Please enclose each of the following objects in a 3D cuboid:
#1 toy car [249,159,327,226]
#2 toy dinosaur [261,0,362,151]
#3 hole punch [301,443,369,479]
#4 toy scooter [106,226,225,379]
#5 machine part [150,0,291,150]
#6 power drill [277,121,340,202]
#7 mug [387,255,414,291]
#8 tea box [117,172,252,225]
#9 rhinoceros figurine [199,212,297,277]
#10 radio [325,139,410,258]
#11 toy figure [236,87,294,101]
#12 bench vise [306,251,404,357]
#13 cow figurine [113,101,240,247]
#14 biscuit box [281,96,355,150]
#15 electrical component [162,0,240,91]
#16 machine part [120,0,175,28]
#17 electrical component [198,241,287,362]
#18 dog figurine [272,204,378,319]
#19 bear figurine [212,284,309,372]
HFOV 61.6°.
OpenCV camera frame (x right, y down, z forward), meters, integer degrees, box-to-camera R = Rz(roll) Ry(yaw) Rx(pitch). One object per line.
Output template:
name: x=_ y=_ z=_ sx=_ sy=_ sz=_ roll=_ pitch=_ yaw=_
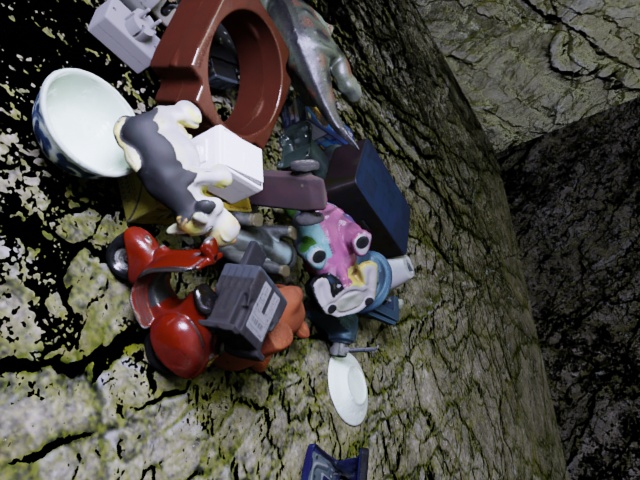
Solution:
toy car: x=-0.062 y=-0.072 z=0.762 sx=0.053 sy=0.202 sz=0.089 roll=-18 pitch=109 yaw=-46
toy dinosaur: x=-0.036 y=-0.333 z=0.903 sx=0.192 sy=0.131 sz=0.405 roll=34 pitch=22 yaw=-49
hole punch: x=0.022 y=0.357 z=0.753 sx=0.142 sy=0.092 sz=0.115 roll=-82 pitch=171 yaw=-46
toy scooter: x=-0.147 y=0.061 z=0.583 sx=0.183 sy=0.135 sz=0.075 roll=66 pitch=26 yaw=-8
machine part: x=-0.135 y=-0.238 z=0.773 sx=0.200 sy=0.087 sz=0.201 roll=46 pitch=60 yaw=-56
power drill: x=0.008 y=-0.117 z=1.039 sx=0.207 sy=0.086 sz=0.232 roll=35 pitch=44 yaw=-41
mug: x=0.132 y=0.068 z=1.102 sx=0.109 sy=0.107 sz=0.081 roll=2 pitch=68 yaw=-63
tea box: x=-0.173 y=-0.073 z=0.697 sx=0.169 sy=0.068 sz=0.098 roll=3 pitch=69 yaw=-59
rhinoceros figurine: x=-0.092 y=0.014 z=0.742 sx=0.190 sy=0.112 sz=0.073 roll=26 pitch=66 yaw=-64
radio: x=0.098 y=-0.076 z=1.039 sx=0.229 sy=0.073 sz=0.131 roll=51 pitch=40 yaw=-41
toy figure: x=-0.097 y=-0.257 z=0.966 sx=0.064 sy=0.058 sz=0.154 roll=45 pitch=33 yaw=-1
bench vise: x=0.083 y=0.113 z=0.977 sx=0.240 sy=0.129 sz=0.223 roll=28 pitch=51 yaw=-46
cow figurine: x=-0.152 y=-0.062 z=0.584 sx=0.098 sy=0.068 sz=0.167 roll=-28 pitch=92 yaw=-53
biscuit box: x=0.002 y=-0.229 z=1.122 sx=0.202 sy=0.059 sz=0.063 roll=20 pitch=55 yaw=-56
electrical component: x=-0.179 y=-0.306 z=0.859 sx=0.115 sy=0.058 sz=0.134 roll=-11 pitch=80 yaw=-60
machine part: x=-0.283 y=-0.377 z=0.699 sx=0.243 sy=0.079 sz=0.079 roll=44 pitch=37 yaw=-43
electrical component: x=-0.071 y=0.058 z=0.564 sx=0.119 sy=0.048 sz=0.074 roll=-65 pitch=146 yaw=-33
dog figurine: x=-0.002 y=-0.003 z=0.859 sx=0.219 sy=0.108 sz=0.191 roll=-127 pitch=-158 yaw=-53
bear figurine: x=-0.067 y=0.096 z=0.711 sx=0.120 sy=0.132 sz=0.196 roll=55 pitch=32 yaw=12
